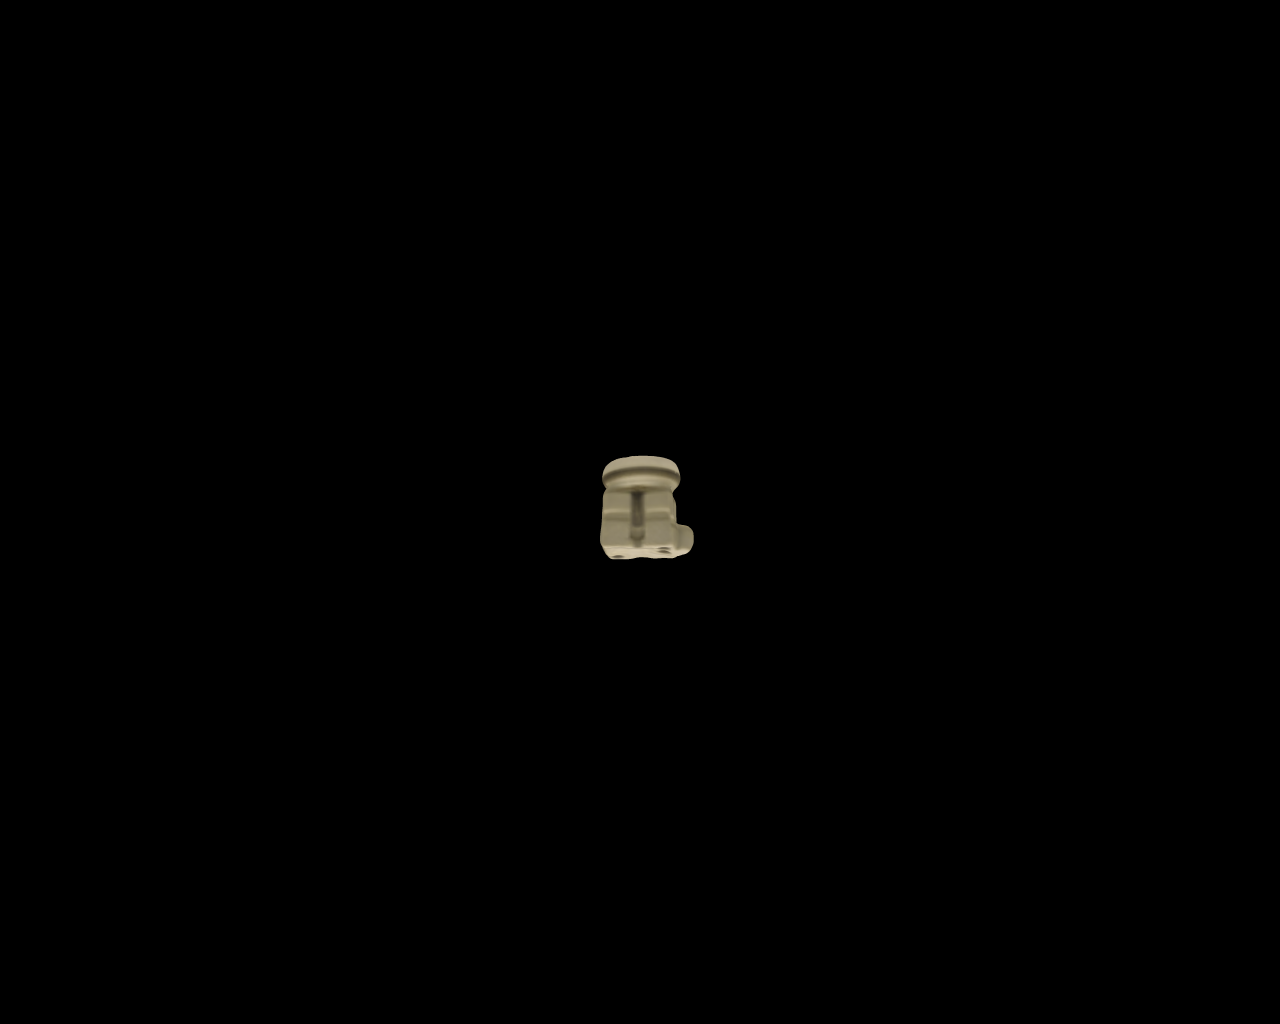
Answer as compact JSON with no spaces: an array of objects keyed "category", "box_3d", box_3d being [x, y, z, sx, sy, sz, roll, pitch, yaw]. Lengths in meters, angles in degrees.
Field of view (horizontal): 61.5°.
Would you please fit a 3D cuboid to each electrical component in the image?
[{"category":"electrical component","box_3d":[0.001,-0.003,0.650,0.066,0.055,0.048,-1,-15,5]}]
